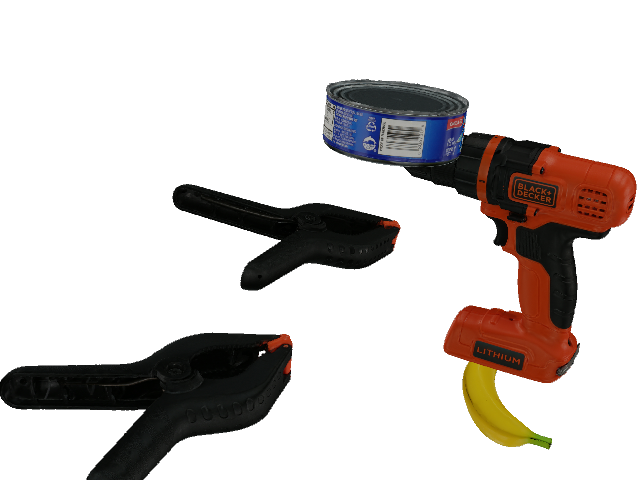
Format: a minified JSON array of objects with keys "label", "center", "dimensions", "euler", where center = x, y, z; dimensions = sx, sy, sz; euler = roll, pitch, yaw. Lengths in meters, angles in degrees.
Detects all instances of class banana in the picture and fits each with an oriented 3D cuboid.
[{"label":"banana","center":[0.196,0.179,1.213],"dimensions":[0.069,0.037,0.198],"euler":[10,25,-15]}]

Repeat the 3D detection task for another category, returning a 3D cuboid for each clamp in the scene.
[{"label":"clamp","center":[-0.014,0.000,0.959],"dimensions":[0.209,0.036,0.165],"euler":[4,27,-26]},{"label":"clamp","center":[-0.083,0.094,0.603],"dimensions":[0.171,0.039,0.120],"euler":[-12,38,-25]}]

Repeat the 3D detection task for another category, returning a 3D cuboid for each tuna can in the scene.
[{"label":"tuna can","center":[0.044,-0.071,0.641],"dimensions":[0.086,0.034,0.086],"euler":[5,20,-2]}]

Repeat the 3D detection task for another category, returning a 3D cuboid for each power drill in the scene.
[{"label":"power drill","center":[0.142,0.009,0.836],"dimensions":[0.185,0.188,0.057],"euler":[16,32,26]}]
